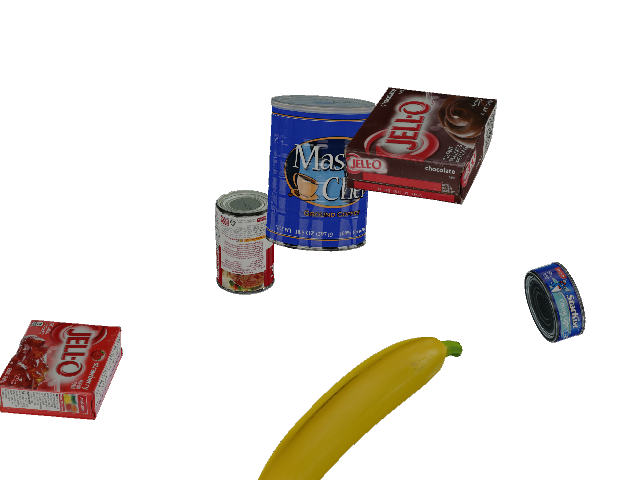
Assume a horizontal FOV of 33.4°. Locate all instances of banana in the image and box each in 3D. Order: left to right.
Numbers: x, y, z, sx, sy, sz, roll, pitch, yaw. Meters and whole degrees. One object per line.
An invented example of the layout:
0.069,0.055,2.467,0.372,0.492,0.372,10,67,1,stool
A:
0.019,0.126,0.720,0.037,0.197,0.069,45,-8,42,banana

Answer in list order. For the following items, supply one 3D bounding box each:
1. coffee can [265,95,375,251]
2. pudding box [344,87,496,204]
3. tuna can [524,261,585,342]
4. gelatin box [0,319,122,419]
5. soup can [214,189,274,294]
-0.001,-0.069,1.060,0.103,0.140,0.103,3,13,-1,coffee can
0.077,-0.074,0.807,0.090,0.039,0.113,10,33,18,pudding box
0.259,0.069,1.187,0.033,0.086,0.086,-17,2,-8,tuna can
-0.198,0.097,0.820,0.073,0.030,0.089,5,30,3,gelatin box
-0.087,0.001,1.224,0.068,0.102,0.068,1,26,-1,soup can
